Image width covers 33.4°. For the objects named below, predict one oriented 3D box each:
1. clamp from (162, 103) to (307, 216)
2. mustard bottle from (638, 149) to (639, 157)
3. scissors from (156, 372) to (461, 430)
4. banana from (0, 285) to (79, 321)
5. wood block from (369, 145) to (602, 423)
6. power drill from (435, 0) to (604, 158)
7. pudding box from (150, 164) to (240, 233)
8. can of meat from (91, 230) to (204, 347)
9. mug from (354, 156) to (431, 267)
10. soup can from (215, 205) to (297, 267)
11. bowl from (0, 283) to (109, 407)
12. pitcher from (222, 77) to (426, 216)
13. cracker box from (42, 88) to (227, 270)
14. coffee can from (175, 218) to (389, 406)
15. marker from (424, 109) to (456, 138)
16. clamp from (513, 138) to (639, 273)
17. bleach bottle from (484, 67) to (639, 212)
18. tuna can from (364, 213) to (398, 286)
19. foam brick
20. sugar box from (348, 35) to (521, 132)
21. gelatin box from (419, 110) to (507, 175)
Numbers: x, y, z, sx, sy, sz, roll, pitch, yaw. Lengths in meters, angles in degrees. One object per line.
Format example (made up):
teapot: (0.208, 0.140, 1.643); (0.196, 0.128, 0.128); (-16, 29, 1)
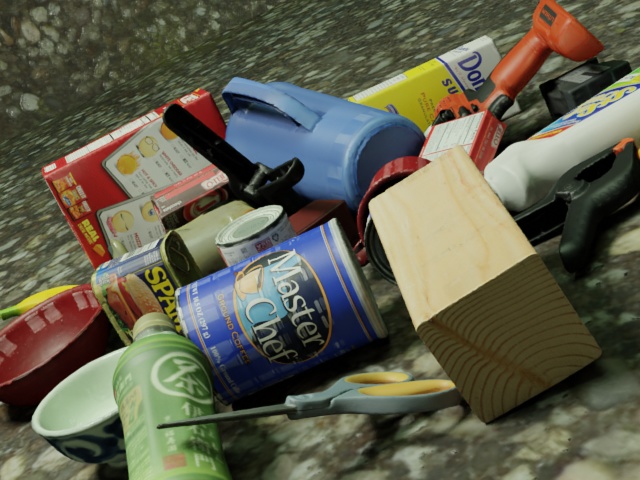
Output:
clamp: (-0.072, -0.065, 1.098); (0.165, 0.210, 0.036); (29, 77, 18)
mustard bottle: (0.351, -0.104, 0.865); (0.191, 0.058, 0.096); (-24, 22, 4)
scissors: (-0.008, 0.106, 0.711); (0.201, 0.016, 0.096); (-3, 3, -9)
banana: (-0.283, 0.077, 1.205); (0.198, 0.037, 0.069); (-6, 26, 45)
wood block: (0.106, 0.022, 0.749); (0.090, 0.090, 0.206); (-33, 23, 8)
power drill: (0.197, -0.151, 1.087); (0.188, 0.057, 0.184); (-45, 23, 17)
pudding box: (-0.133, -0.029, 1.197); (0.090, 0.113, 0.039); (-28, 62, -9)
can of meat: (-0.156, 0.054, 1.015); (0.084, 0.102, 0.057); (-22, 18, 15)
mug: (0.073, -0.020, 0.958); (0.117, 0.093, 0.081); (-44, 9, 17)
soup can: (-0.041, 0.029, 0.933); (0.068, 0.102, 0.068); (-23, 19, 8)
bowl: (-0.266, 0.113, 1.050); (0.162, 0.055, 0.162); (-25, 23, 12)
pitcher: (0.001, -0.100, 1.143); (0.149, 0.145, 0.243); (-9, 16, -30)
cracker box: (-0.195, -0.059, 1.263); (0.213, 0.164, 0.072); (-29, 21, -9)
coffee can: (-0.030, 0.057, 0.846); (0.140, 0.103, 0.103); (-24, 19, 4)
marker: (0.109, -0.097, 1.111); (0.020, 0.020, 0.121); (-40, -9, -36)
clamp: (0.202, -0.026, 0.880); (0.120, 0.039, 0.171); (3, 34, 47)
bleach bottle: (0.246, -0.091, 0.955); (0.250, 0.068, 0.103); (-30, 13, -7)
tuna can: (0.080, -0.004, 0.897); (0.086, 0.086, 0.033); (-21, 18, 13)
foam brick: (-0.007, 0.001, 1.042); (0.078, 0.053, 0.051); (-35, 22, -30)
sugar box: (0.131, -0.154, 1.216); (0.176, 0.093, 0.048); (-25, 20, 4)
gelatin box: (0.130, -0.080, 1.020); (0.089, 0.030, 0.073); (-9, 52, 57)
